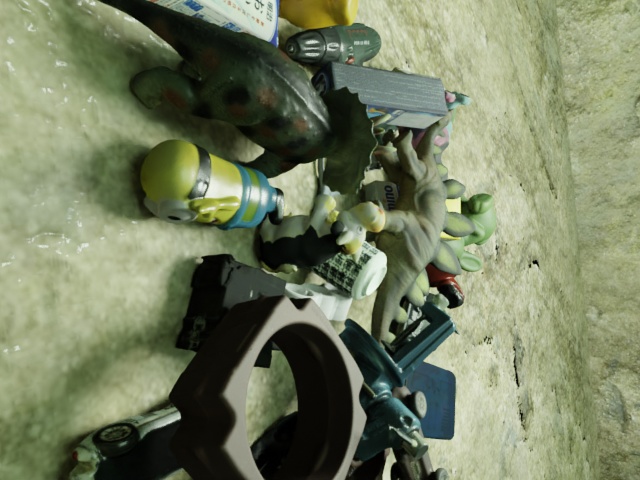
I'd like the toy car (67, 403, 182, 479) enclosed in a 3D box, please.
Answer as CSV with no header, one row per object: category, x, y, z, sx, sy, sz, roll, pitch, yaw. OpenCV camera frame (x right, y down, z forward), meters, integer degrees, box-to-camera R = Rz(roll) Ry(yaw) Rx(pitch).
toy car,-0.158,0.205,0.544,0.201,0.056,0.073,-10,100,-53

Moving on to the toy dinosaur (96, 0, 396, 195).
toy dinosaur,-0.062,-0.158,0.603,0.404,0.192,0.131,29,61,-50

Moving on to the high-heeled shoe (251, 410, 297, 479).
high-heeled shoe,-0.078,0.255,0.631,0.248,0.086,0.145,39,52,-49

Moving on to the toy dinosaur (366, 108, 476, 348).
toy dinosaur,0.142,-0.004,0.867,0.198,0.105,0.471,27,78,-18

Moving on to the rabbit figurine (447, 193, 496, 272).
rabbit figurine,0.296,-0.006,1.174,0.170,0.121,0.158,-37,124,-30

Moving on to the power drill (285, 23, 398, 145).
power drill,0.041,-0.244,0.863,0.232,0.086,0.207,-44,114,-47

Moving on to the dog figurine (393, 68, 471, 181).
dog figurine,0.175,-0.193,1.020,0.108,0.192,0.219,-12,130,-58

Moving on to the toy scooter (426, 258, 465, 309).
toy scooter,0.227,0.040,1.058,0.184,0.075,0.135,53,30,-5

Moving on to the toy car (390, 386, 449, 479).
toy car,0.130,0.305,0.804,0.053,0.089,0.202,-36,113,-53

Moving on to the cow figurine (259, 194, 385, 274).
cow figurine,-0.001,-0.003,0.687,0.068,0.168,0.098,47,49,-48

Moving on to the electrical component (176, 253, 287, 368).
electrical component,-0.094,0.090,0.644,0.134,0.058,0.115,30,64,-48

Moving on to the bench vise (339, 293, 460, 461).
bench vise,0.101,0.168,0.729,0.240,0.224,0.128,-39,126,-13

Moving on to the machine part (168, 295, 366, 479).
machine part,-0.046,0.175,0.561,0.201,0.087,0.201,58,39,-23

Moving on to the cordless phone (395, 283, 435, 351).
cordless phone,0.132,0.112,0.952,0.184,0.089,0.146,40,55,-31

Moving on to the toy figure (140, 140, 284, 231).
toy figure,-0.118,-0.057,0.609,0.180,0.082,0.089,3,72,-49

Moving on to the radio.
radio,0.173,0.289,0.976,0.229,0.073,0.131,30,61,-50

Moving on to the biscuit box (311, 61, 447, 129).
biscuit box,0.088,-0.208,0.783,0.202,0.059,0.063,0,77,-29

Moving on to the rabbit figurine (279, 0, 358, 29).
rabbit figurine,-0.032,-0.375,0.701,0.173,0.163,0.122,59,40,-64

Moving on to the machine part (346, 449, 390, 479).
machine part,0.043,0.304,0.807,0.179,0.056,0.179,12,75,-53
